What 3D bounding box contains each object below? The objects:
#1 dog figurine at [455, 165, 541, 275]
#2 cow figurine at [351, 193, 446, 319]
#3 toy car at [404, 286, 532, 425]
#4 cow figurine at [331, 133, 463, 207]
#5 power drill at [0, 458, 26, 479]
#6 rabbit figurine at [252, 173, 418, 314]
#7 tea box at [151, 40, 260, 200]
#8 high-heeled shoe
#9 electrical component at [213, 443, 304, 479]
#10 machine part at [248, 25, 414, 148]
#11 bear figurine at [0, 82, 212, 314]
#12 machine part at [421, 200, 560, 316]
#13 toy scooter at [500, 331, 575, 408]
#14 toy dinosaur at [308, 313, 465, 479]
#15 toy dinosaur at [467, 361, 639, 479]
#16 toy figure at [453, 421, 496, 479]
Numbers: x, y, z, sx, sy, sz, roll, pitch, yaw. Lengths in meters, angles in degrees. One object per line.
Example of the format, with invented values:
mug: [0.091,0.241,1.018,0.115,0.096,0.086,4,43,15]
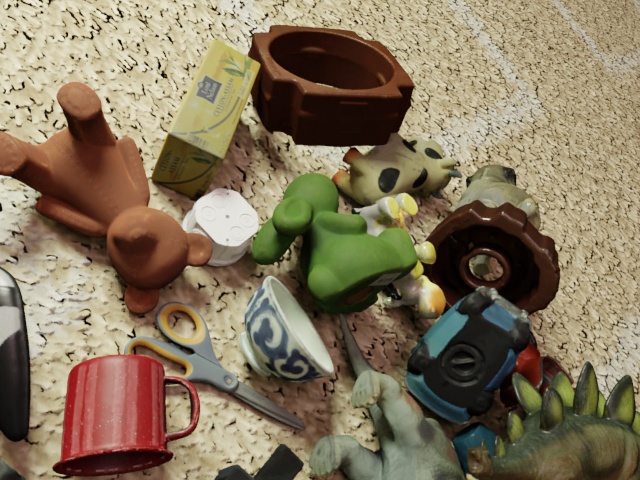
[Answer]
dog figurine: [0.272,-0.065,0.800,0.121,0.172,0.190,41,57,-18]
cow figurine: [0.096,0.029,0.697,0.068,0.098,0.167,-24,94,-48]
toy car: [0.178,0.132,0.662,0.109,0.161,0.103,33,6,5]
cow figurine: [0.122,-0.100,0.783,0.127,0.085,0.195,47,48,10]
power drill: [-0.321,0.207,0.346,0.232,0.086,0.207,39,47,-7]
rabbit figurine: [-0.001,-0.002,0.628,0.159,0.121,0.170,-8,58,-39]
tea box: [-0.137,-0.146,0.650,0.068,0.098,0.170,24,52,-17]
high-heeled shoe: [-0.325,0.056,0.436,0.145,0.086,0.249,-10,64,-30]
electrical component: [-0.069,0.243,0.492,0.075,0.048,0.119,44,50,-2]
machine part: [0.010,-0.212,0.739,0.201,0.087,0.202,-4,46,-19]
bear figurine: [-0.206,-0.032,0.529,0.120,0.132,0.196,-38,81,-12]
machine part: [0.218,0.034,0.706,0.179,0.179,0.056,46,34,0]
toy scooter: [0.287,0.203,0.693,0.184,0.075,0.135,54,31,8]
toy dinosaur: [0.095,0.266,0.538,0.192,0.131,0.405,35,41,-31]
toy dinosaur: [0.308,0.245,0.593,0.471,0.105,0.198,23,65,-34]
toy figure: [0.215,0.290,0.627,0.064,0.058,0.154,-34,83,0]
